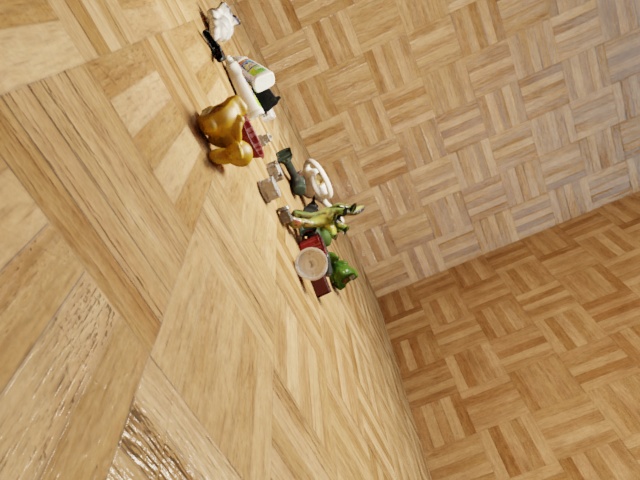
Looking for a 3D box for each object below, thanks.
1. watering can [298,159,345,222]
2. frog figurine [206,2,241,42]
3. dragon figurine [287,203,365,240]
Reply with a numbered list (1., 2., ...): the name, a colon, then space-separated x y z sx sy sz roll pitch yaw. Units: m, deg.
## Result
1. watering can: -0.006 -0.231 2.492 0.105 0.343 0.224 -33 19 -27
2. frog figurine: -0.393 -0.818 1.983 0.123 0.162 0.134 13 -25 17
3. dragon figurine: 0.006 -0.100 1.991 0.243 0.121 0.414 12 17 20
